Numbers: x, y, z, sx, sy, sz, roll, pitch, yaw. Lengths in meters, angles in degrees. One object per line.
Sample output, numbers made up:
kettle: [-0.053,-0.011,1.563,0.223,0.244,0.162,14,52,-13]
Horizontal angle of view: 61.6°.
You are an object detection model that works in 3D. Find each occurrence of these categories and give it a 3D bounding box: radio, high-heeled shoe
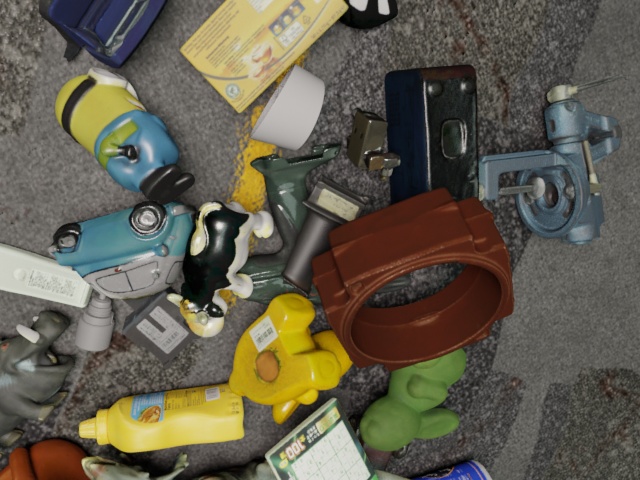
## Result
radio: [0.138,-0.099,0.669,0.073,0.131,0.229,-8,102,-11]
high-heeled shoe: [0.040,-0.379,0.620,0.145,0.086,0.248,5,106,-14]

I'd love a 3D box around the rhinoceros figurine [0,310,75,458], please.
rhinoceros figurine: [-0.359,0.169,0.630,0.112,0.073,0.190,41,91,-6]

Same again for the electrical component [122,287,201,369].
electrical component: [-0.205,0.091,0.662,0.075,0.048,0.119,-40,108,-4]

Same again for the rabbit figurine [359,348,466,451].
rabbit figurine: [0.116,0.206,0.730,0.159,0.121,0.170,46,71,-38]

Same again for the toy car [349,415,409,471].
toy car: [0.056,0.345,0.770,0.089,0.053,0.202,21,90,-15]

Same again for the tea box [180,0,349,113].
tea box: [-0.061,-0.237,0.603,0.169,0.068,0.098,-38,108,16]

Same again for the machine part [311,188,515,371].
machine part: [0.106,0.054,0.598,0.201,0.087,0.200,-20,137,7]

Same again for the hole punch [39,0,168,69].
hole punch: [-0.211,-0.240,0.563,0.092,0.116,0.142,30,90,-10]

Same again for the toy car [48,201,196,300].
toy car: [-0.212,0.016,0.609,0.162,0.109,0.103,-17,90,-6]

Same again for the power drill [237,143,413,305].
power drill: [0.001,-0.016,0.684,0.232,0.086,0.207,-10,110,-9]

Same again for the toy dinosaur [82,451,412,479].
toy dinosaur: [-0.091,0.329,0.684,0.405,0.192,0.131,7,86,-28]

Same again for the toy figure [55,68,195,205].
toy figure: [-0.212,-0.110,0.571,0.089,0.082,0.180,-32,69,-21]

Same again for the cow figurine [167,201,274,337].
cow figurine: [-0.121,0.037,0.601,0.068,0.098,0.167,24,99,22]

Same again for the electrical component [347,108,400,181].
electrical component: [0.064,-0.118,0.668,0.045,0.102,0.078,6,108,-18]

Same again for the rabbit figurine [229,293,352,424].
rabbit figurine: [-0.020,0.159,0.678,0.173,0.122,0.162,5,128,-55]

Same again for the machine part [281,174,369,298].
machine part: [-0.001,-0.002,0.628,0.084,0.039,0.138,22,96,-25]

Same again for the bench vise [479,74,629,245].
bench vise: [0.295,-0.096,0.715,0.241,0.129,0.223,-8,103,-19]

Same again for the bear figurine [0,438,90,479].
bear figurine: [-0.319,0.314,0.597,0.120,0.196,0.132,42,89,-20]
